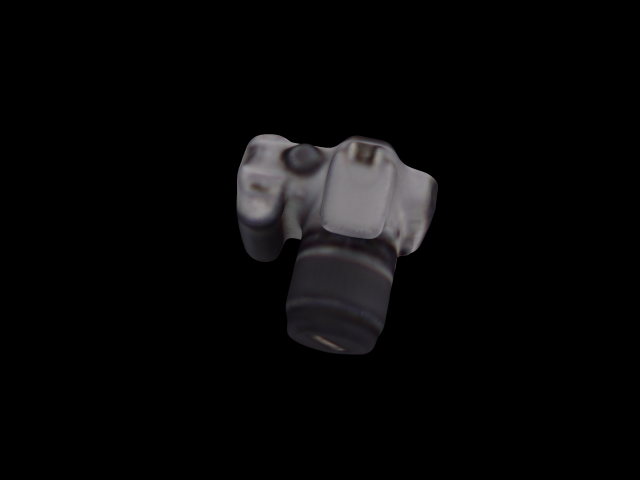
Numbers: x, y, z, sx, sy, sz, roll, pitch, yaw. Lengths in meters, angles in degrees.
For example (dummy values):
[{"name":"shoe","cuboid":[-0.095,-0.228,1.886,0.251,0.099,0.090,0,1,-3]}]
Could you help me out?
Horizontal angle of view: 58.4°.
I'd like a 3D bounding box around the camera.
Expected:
[{"name":"camera","cuboid":[0.004,0.001,0.400,0.143,0.101,0.137,11,66,5]}]
